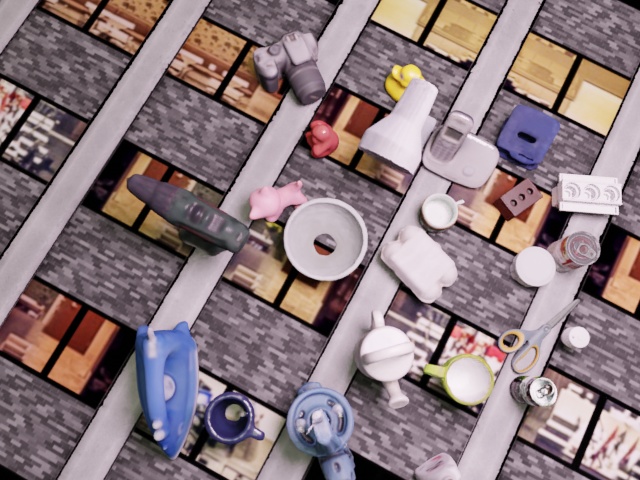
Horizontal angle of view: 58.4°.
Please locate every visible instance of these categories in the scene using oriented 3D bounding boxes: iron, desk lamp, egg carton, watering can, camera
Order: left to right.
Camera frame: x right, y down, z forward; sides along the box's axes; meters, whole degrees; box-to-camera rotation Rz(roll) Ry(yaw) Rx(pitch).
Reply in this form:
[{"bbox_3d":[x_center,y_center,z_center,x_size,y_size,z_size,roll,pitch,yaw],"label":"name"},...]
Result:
[{"bbox_3d":[-0.290,0.280,1.052,0.118,0.141,0.258,-6,79,-3],"label":"iron"},{"bbox_3d":[-0.055,-0.357,1.211,0.143,0.101,0.137,-24,80,-6],"label":"camera"},{"bbox_3d":[0.125,0.217,1.053,0.101,0.194,0.173,-33,81,-8],"label":"watering can"},{"bbox_3d":[0.161,-0.215,1.132,0.118,0.213,0.203,28,79,4],"label":"desk lamp"},{"bbox_3d":[0.200,0.047,1.154,0.107,0.069,0.150,-43,83,-9],"label":"egg carton"}]

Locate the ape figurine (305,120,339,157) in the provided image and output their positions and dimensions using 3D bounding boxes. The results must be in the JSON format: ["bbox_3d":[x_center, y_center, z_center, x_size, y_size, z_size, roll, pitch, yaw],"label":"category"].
[{"bbox_3d":[0.003,-0.214,1.188,0.076,0.092,0.078,17,78,2],"label":"ape figurine"}]

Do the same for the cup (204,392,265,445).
[{"bbox_3d":[-0.152,0.335,1.070,0.117,0.095,0.092,28,79,4],"label":"cup"}]

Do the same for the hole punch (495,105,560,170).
[{"bbox_3d":[0.433,-0.214,1.204,0.108,0.091,0.101,25,79,3],"label":"hole punch"}]

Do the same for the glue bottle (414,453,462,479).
[{"bbox_3d":[0.219,0.425,1.025,0.078,0.173,0.037,-33,81,-8],"label":"glue bottle"}]

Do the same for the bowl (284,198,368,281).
[{"bbox_3d":[0.011,0.004,1.153,0.167,0.075,0.167,0,78,-2],"label":"bowl"}]

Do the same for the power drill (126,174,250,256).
[{"bbox_3d":[-0.239,-0.037,1.084,0.229,0.208,0.076,25,79,3],"label":"power drill"}]

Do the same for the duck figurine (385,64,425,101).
[{"bbox_3d":[0.194,-0.339,1.223,0.104,0.086,0.077,26,79,4],"label":"duck figurine"}]

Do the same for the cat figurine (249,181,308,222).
[{"bbox_3d":[-0.089,-0.083,1.145,0.128,0.118,0.067,-26,80,-7],"label":"cat figurine"}]

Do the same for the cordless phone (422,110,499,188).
[{"bbox_3d":[0.293,-0.186,1.145,0.147,0.185,0.094,23,79,3],"label":"cordless phone"}]

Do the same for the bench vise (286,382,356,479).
[{"bbox_3d":[0.024,0.351,1.009,0.121,0.220,0.207,-38,82,-8],"label":"bench vise"}]
